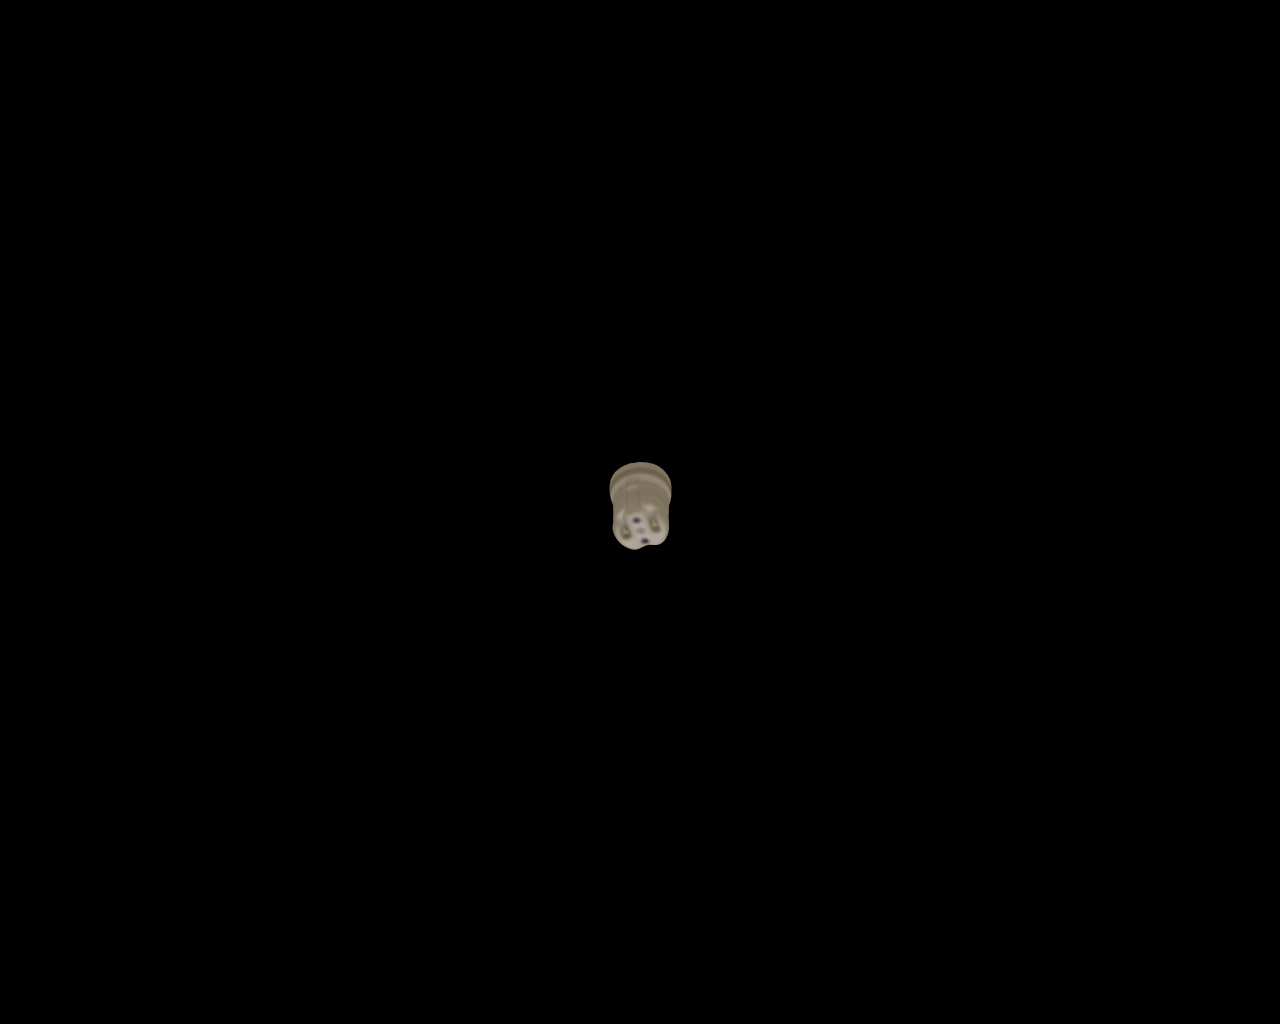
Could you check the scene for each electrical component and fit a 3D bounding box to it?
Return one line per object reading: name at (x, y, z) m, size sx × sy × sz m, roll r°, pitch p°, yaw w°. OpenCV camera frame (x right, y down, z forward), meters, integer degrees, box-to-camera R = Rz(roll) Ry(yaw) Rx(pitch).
electrical component at (0.001, -0.003, 0.650) m, size 0.040 × 0.040 × 0.046 m, roll 0°, pitch 41°, yaw 0°
